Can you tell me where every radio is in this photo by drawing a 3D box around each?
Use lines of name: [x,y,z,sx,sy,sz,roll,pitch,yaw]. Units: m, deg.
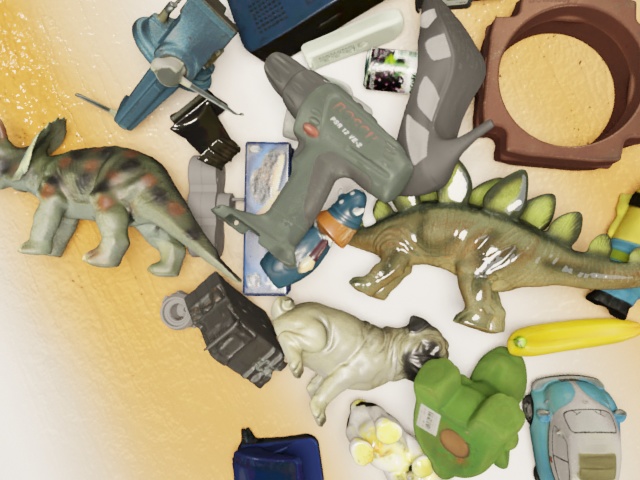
radio: [-0.010,-0.340,0.690,0.230,0.073,0.131,-25,85,16]

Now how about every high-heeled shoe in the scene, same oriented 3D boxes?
high-heeled shoe: [0.124,-0.174,0.654,0.145,0.086,0.249,-32,54,36]

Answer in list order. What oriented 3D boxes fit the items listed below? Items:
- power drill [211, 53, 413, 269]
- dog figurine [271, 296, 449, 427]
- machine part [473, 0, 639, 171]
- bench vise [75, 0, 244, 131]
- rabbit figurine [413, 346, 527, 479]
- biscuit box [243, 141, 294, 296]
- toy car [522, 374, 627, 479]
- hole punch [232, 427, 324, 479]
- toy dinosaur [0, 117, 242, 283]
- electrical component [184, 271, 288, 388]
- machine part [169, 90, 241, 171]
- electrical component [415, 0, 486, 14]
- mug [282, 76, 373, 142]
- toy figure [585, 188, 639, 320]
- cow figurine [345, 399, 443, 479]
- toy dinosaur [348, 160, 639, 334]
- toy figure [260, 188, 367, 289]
power drill: [-0.029,-0.086,0.614,0.232,0.086,0.207,37,78,15]
dog figurine: [0.051,0.120,0.683,0.191,0.121,0.172,-26,105,-3]
machine part: [0.301,-0.192,0.675,0.202,0.087,0.201,6,89,7]
bench vise: [-0.196,-0.213,0.683,0.240,0.128,0.224,-36,42,28]
rabbit figurine: [0.203,0.205,0.648,0.121,0.170,0.158,17,123,39]
biscuit box: [-0.067,-0.027,0.715,0.063,0.059,0.202,1,89,4]
toy car: [0.315,0.251,0.654,0.109,0.103,0.161,0,87,6]
hole punch: [-0.057,0.321,0.694,0.116,0.092,0.142,-9,91,9]
toy dinosaur: [-0.275,-0.060,0.690,0.405,0.131,0.192,8,87,7]
electrical component: [-0.108,0.105,0.679,0.058,0.114,0.134,-39,42,1]
machine part: [-0.152,-0.148,0.712,0.084,0.039,0.139,-31,52,-2]
electrical component: [0.182,-0.334,0.694,0.119,0.075,0.047,-5,89,9]
mug: [0.015,-0.167,0.710,0.107,0.080,0.109,20,54,1]
toy figure: [0.399,0.009,0.659,0.082,0.089,0.180,30,89,-3]
cow figurine: [0.101,0.277,0.686,0.068,0.098,0.167,-43,104,-1]
toy dinosaur: [0.201,0.011,0.653,0.472,0.105,0.198,14,88,14]
toy figure: [-0.003,-0.004,0.654,0.154,0.057,0.064,-37,68,1]
